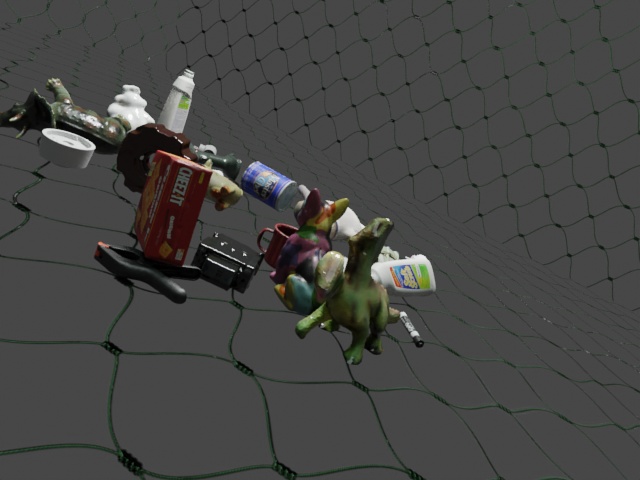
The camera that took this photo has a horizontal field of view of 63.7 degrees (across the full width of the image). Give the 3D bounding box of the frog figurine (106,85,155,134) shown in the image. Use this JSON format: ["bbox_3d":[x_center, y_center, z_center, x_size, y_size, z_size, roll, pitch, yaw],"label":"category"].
[{"bbox_3d":[-0.552,-0.367,1.514,0.137,0.157,0.125,19,17,-25],"label":"frog figurine"}]

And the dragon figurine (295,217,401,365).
[{"bbox_3d":[0.090,0.078,0.929,0.123,0.240,0.411,27,16,27],"label":"dragon figurine"}]

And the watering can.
[{"bbox_3d":[0.005,-0.076,1.520,0.352,0.103,0.224,36,19,30],"label":"watering can"}]
